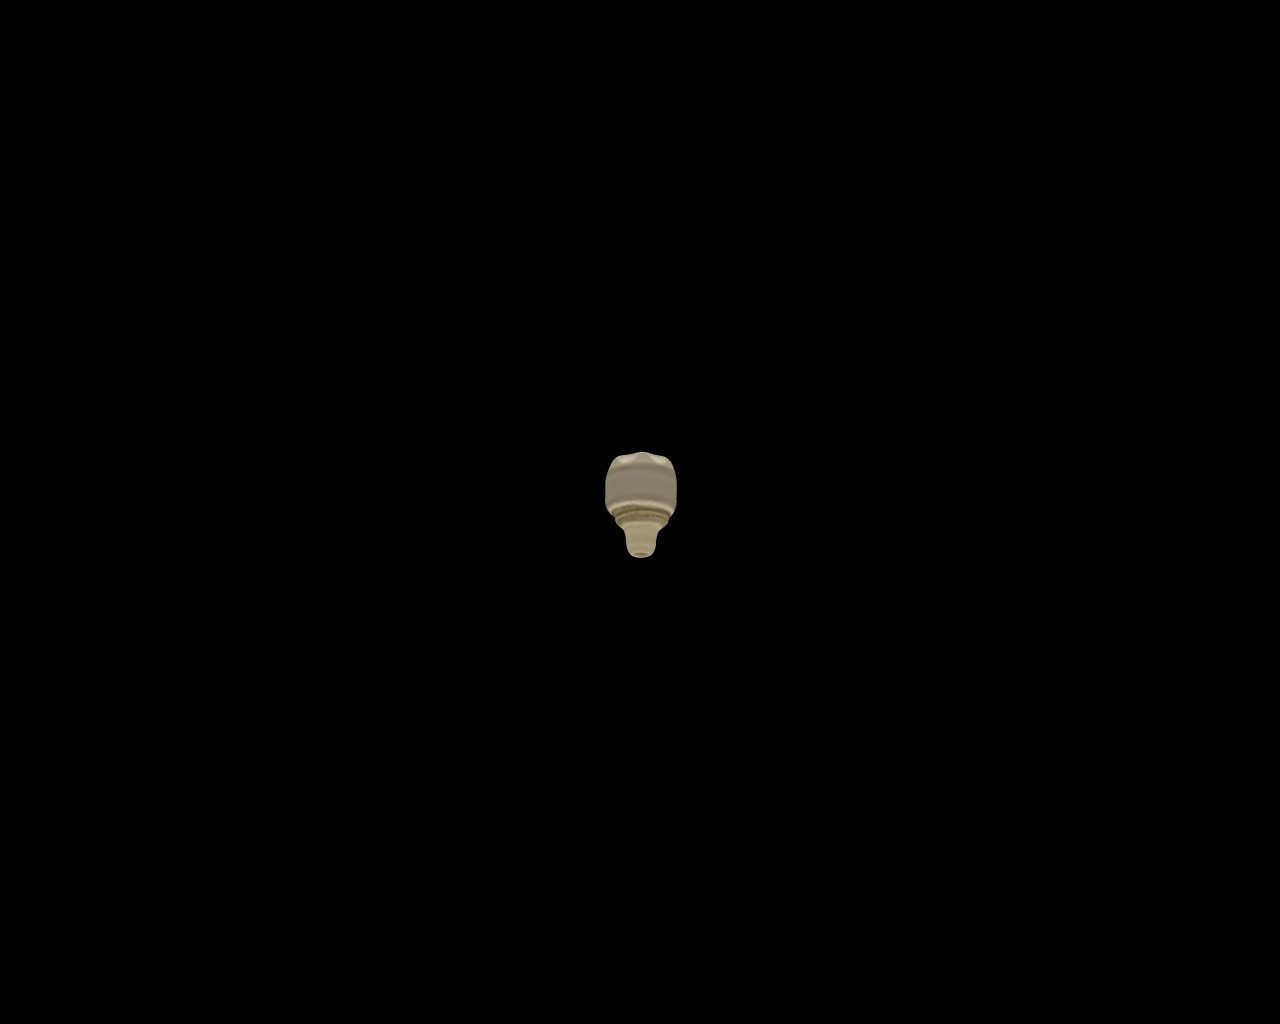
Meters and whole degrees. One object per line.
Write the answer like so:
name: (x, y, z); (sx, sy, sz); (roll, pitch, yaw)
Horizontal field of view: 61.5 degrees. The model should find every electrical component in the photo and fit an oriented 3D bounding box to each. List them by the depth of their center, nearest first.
electrical component: (0.001, -0.003, 0.650); (0.043, 0.062, 0.043); (0, -19, 0)
